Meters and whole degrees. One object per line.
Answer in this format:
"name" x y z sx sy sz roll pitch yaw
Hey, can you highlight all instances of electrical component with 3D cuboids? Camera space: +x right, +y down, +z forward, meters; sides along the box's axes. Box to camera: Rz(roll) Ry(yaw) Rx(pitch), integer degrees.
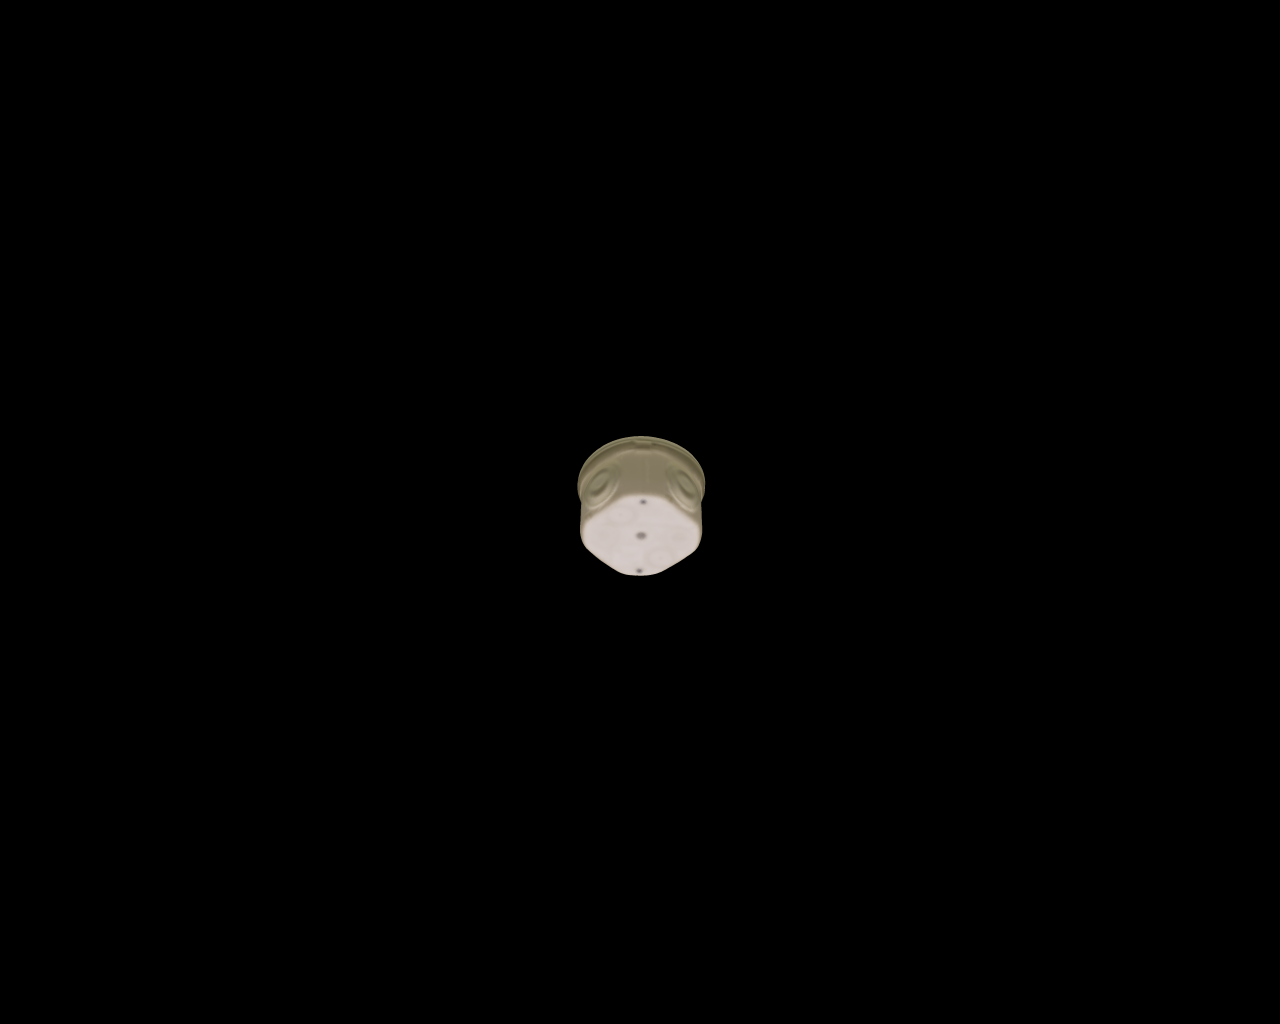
"electrical component" 0.001 -0.003 0.650 0.080 0.051 0.080 0 -45 0
